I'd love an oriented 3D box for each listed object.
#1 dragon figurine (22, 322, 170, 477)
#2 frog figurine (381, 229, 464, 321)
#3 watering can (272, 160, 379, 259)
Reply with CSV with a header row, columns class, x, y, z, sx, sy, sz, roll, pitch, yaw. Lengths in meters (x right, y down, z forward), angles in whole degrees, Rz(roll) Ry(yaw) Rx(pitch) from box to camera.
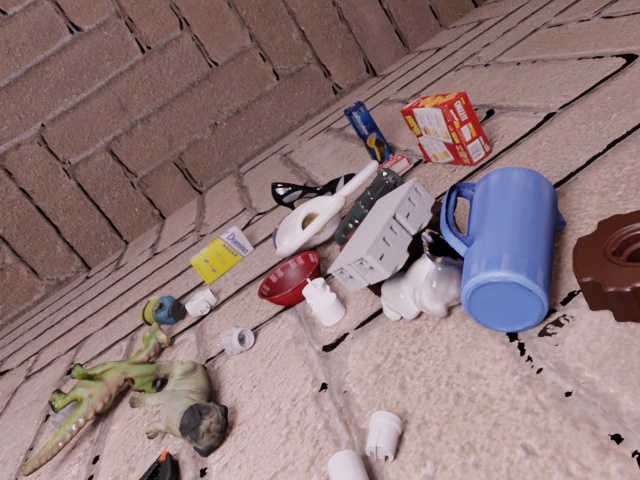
class,x,y,z,sx,sy,sz,roll,pitch,yaw
dragon figurine,-0.450,0.330,1.147,0.242,0.120,0.419,-20,25,13
frog figurine,0.167,0.077,0.817,0.140,0.122,0.157,-103,34,-62
watering can,0.004,-0.065,1.288,0.353,0.103,0.222,-45,9,-30
